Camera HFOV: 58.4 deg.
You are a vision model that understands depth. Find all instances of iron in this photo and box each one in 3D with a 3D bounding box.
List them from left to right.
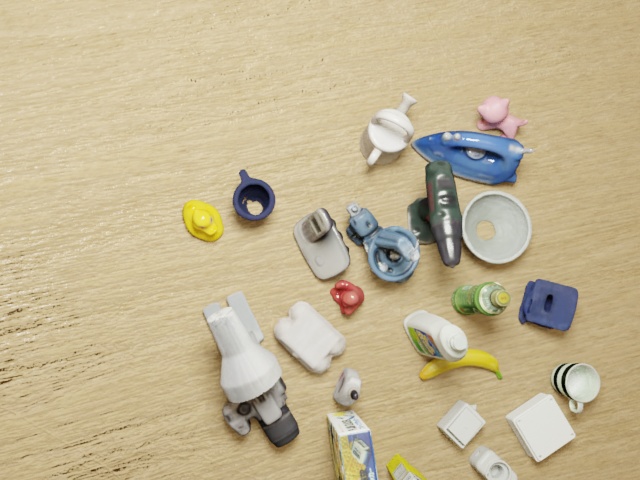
[{"bbox_3d":[0.347,-0.209,1.305,0.258,0.141,0.119,11,82,-5],"label":"iron"}]

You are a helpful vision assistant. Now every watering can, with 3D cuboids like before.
[{"bbox_3d":[0.154,-0.245,1.262,0.101,0.194,0.173,10,82,-4],"label":"watering can"}]

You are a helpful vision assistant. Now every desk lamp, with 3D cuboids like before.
[{"bbox_3d":[-0.169,0.213,1.165,0.118,0.213,0.203,-26,87,-8],"label":"desk lamp"}]

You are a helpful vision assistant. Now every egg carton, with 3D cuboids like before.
[{"bbox_3d":[-0.023,0.214,1.253,0.150,0.069,0.107,42,81,0],"label":"egg carton"}]

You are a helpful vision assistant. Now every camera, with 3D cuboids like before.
[{"bbox_3d":[-0.115,0.376,1.209,0.143,0.100,0.137,-31,87,-8],"label":"camera"}]

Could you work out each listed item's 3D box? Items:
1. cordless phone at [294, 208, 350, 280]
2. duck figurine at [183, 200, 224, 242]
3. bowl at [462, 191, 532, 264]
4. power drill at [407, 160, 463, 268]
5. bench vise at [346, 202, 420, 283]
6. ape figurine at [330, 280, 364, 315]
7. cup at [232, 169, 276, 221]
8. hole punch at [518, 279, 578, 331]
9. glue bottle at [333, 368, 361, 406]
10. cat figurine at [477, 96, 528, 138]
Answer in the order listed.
[{"bbox_3d":[0.011,0.004,1.223,0.094,0.185,0.147,-30,87,-8],"label":"cordless phone"},{"bbox_3d":[-0.258,-0.047,1.250,0.077,0.086,0.104,-42,89,-9],"label":"duck figurine"},{"bbox_3d":[0.396,-0.025,1.323,0.167,0.074,0.167,1,83,-6],"label":"bowl"},{"bbox_3d":[0.252,-0.047,1.243,0.075,0.208,0.230,-3,84,-6],"label":"power drill"},{"bbox_3d":[0.130,0.009,1.217,0.207,0.219,0.121,31,81,-2],"label":"bench vise"},{"bbox_3d":[0.064,0.127,1.261,0.076,0.092,0.078,4,83,-5],"label":"ape figurine"},{"bbox_3d":[-0.150,-0.093,1.263,0.092,0.095,0.118,-24,86,-8],"label":"cup"},{"bbox_3d":[0.520,0.150,1.307,0.101,0.091,0.109,18,82,-3],"label":"hole punch"},{"bbox_3d":[0.063,0.314,1.198,0.037,0.173,0.078,20,82,-3],"label":"glue bottle"},{"bbox_3d":[0.421,-0.291,1.335,0.128,0.117,0.067,24,82,-3],"label":"cat figurine"}]
